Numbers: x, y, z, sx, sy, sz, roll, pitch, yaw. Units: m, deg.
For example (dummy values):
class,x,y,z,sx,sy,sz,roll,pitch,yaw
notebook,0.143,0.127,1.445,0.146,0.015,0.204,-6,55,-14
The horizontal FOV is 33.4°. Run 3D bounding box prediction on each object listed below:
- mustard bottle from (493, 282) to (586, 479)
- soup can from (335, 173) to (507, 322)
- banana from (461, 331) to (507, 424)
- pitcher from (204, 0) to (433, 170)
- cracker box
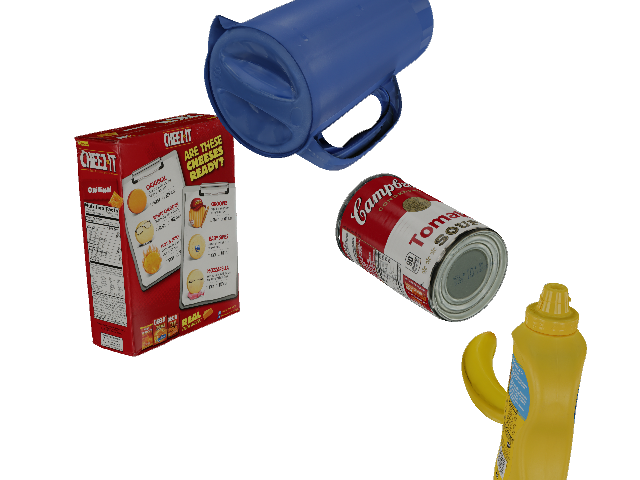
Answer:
class,x,y,z,sx,sy,sz,roll,pitch,yaw
mustard bottle,0.177,0.126,0.857,0.058,0.192,0.096,3,19,2
soup can,0.066,0.004,0.716,0.068,0.068,0.102,0,23,-39
banana,0.201,0.164,1.264,0.069,0.037,0.198,10,25,-15
pitcher,0.015,-0.181,1.071,0.145,0.149,0.242,15,37,35
cracker box,-0.160,-0.011,1.077,0.072,0.214,0.163,9,18,35
